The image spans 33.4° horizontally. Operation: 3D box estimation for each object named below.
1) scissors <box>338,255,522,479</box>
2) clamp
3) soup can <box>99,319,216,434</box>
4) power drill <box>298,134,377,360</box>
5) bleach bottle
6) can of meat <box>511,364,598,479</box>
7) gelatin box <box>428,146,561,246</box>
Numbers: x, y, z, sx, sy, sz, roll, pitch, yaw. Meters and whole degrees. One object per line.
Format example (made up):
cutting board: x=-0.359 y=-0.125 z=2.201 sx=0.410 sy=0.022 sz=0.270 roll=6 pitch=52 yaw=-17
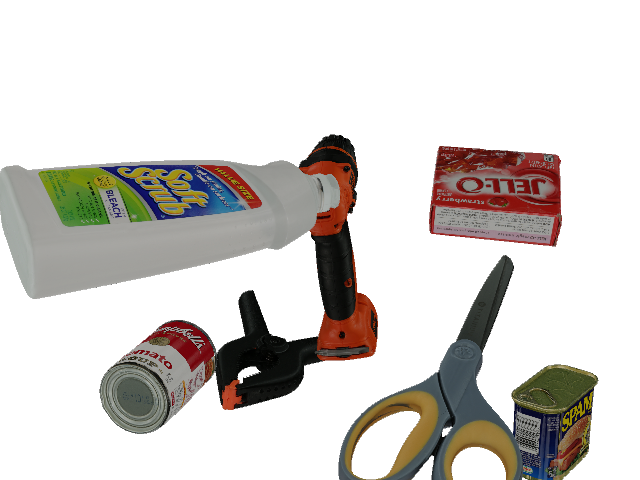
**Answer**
scissors: x=0.088 y=0.075 z=0.557 sx=0.096 sy=0.016 sz=0.201 roll=24 pitch=44 yaw=30
clamp: x=-0.041 y=0.122 z=1.143 sx=0.165 sy=0.036 sz=0.209 roll=13 pitch=26 yaw=12
soup can: x=-0.143 y=0.120 z=0.947 sx=0.069 sy=0.068 sz=0.102 roll=0 pitch=17 yaw=19
power drill: x=0.016 y=0.005 z=1.011 sx=0.057 sy=0.187 sz=0.184 roll=-6 pitch=22 yaw=10
bleach bottle: x=-0.106 y=-0.024 z=0.809 sx=0.250 sy=0.068 sz=0.103 roll=-11 pitch=46 yaw=-24
can of meat: x=0.230 y=0.182 z=1.058 sx=0.058 sy=0.084 sz=0.101 roll=13 pitch=23 yaw=36
gelatin box: x=0.123 y=-0.033 z=0.750 sx=0.089 sy=0.030 sz=0.073 roll=5 pitch=39 yaw=8
